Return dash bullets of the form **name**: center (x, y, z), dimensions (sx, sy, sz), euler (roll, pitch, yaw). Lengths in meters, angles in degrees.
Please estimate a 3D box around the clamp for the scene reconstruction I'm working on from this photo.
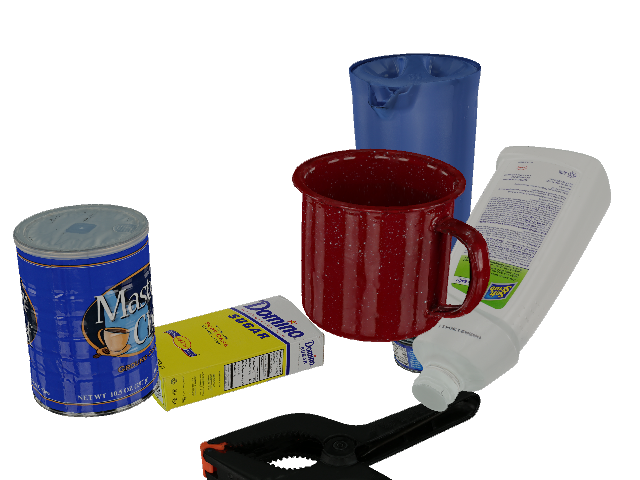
- **clamp**: center (0.021, 0.155, 0.766), dimensions (0.210, 0.036, 0.164), euler (4, 29, 12)

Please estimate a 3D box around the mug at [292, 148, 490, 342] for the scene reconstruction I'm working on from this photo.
- **mug**: center (0.040, 0.006, 0.579), dimensions (0.117, 0.081, 0.093), euler (18, 29, 33)

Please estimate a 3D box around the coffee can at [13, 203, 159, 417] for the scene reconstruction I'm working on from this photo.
- **coffee can**: center (-0.183, 0.053, 0.847), dimensions (0.103, 0.140, 0.103), euler (-1, 22, 0)

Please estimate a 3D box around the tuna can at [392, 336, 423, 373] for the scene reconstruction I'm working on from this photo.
- **tuna can**: center (0.115, 0.099, 1.088), dimensions (0.086, 0.034, 0.086), euler (-9, 24, 4)

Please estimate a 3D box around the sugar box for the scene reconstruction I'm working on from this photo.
- **sugar box**: center (-0.094, 0.109, 1.068), dimensions (0.176, 0.048, 0.093), euler (-16, 32, -26)

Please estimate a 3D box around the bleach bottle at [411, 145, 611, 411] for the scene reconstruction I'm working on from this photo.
- **bleach bottle**: center (0.136, 0.029, 0.836), dimensions (0.103, 0.068, 0.250), euler (10, 48, 37)

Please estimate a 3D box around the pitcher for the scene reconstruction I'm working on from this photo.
- **pitcher**: center (0.105, -0.073, 1.127), dimensions (0.149, 0.243, 0.145), euler (-8, 23, -13)
